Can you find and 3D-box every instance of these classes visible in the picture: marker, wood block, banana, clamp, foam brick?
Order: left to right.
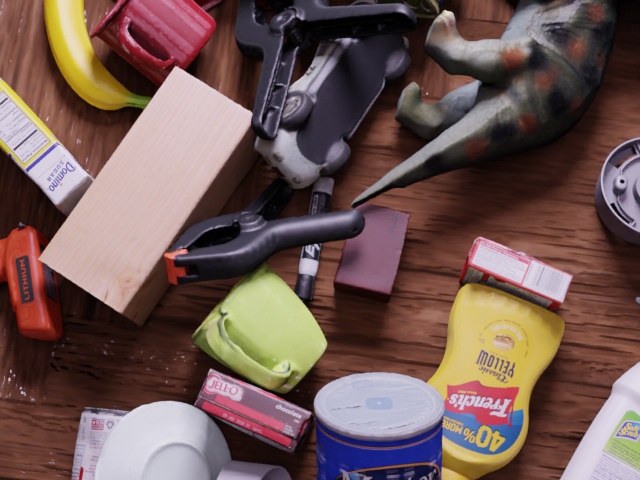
[{"bbox_3d":[-0.227,-0.200,1.021,0.069,0.037,0.198,-19,78,-21],"label":"banana"},{"bbox_3d":[-0.144,-0.036,0.952,0.091,0.090,0.206,32,81,9],"label":"wood block"},{"bbox_3d":[-0.049,-0.003,0.910,0.171,0.039,0.120,-33,32,-34],"label":"clamp"},{"bbox_3d":[-0.029,-0.177,0.947,0.164,0.036,0.210,-42,41,-5],"label":"clamp"},{"bbox_3d":[-0.006,0.001,0.974,0.020,0.020,0.121,9,78,4],"label":"marker"},{"bbox_3d":[0.046,0.012,0.954,0.053,0.051,0.078,15,78,3],"label":"foam brick"}]

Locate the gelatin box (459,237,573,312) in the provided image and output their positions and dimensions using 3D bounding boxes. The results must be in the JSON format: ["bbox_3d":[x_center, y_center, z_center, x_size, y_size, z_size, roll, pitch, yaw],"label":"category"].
[{"bbox_3d":[0.170,0.033,0.933,0.089,0.073,0.030,23,79,8],"label":"gelatin box"}]

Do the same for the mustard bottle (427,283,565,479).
[{"bbox_3d":[0.135,0.140,0.918,0.096,0.058,0.191,22,80,1],"label":"mustard bottle"}]

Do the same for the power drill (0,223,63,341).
[{"bbox_3d":[-0.329,0.069,0.953,0.187,0.057,0.184,-10,77,0],"label":"power drill"}]

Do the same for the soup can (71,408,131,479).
[{"bbox_3d":[-0.177,0.199,0.913,0.068,0.068,0.102,5,77,3],"label":"soup can"}]

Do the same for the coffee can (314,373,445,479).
[{"bbox_3d":[0.047,0.192,0.858,0.103,0.103,0.140,0,109,2],"label":"coffee can"}]

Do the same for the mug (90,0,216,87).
[{"bbox_3d":[-0.151,-0.189,0.969,0.081,0.117,0.093,40,114,-18],"label":"mug"}]

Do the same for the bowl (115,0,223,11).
[{"bbox_3d":[-0.147,-0.298,1.028,0.162,0.055,0.162,-1,78,3],"label":"bowl"}]

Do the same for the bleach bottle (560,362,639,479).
[{"bbox_3d":[0.262,0.204,0.898,0.102,0.068,0.250,31,78,7],"label":"bleach bottle"}]

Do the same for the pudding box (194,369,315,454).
[{"bbox_3d":[-0.052,0.145,0.896,0.090,0.113,0.039,24,78,6],"label":"pudding box"}]

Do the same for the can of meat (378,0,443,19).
[{"bbox_3d":[0.086,-0.258,0.991,0.102,0.057,0.084,19,72,48],"label":"can of meat"}]

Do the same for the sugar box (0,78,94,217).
[{"bbox_3d":[-0.269,-0.093,0.968,0.176,0.093,0.048,43,83,9],"label":"sugar box"}]

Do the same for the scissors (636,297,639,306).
[{"bbox_3d":[0.361,0.090,0.914,0.201,0.016,0.096,47,72,-7],"label":"scissors"}]
